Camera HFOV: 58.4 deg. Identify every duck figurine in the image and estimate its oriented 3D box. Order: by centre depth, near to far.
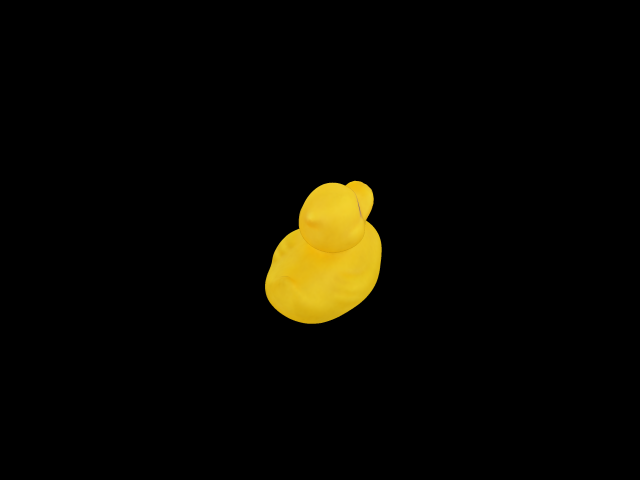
[{"bbox_3d":[0.004,0.001,0.400,0.077,0.086,0.105,32,58,23],"label":"duck figurine"}]
